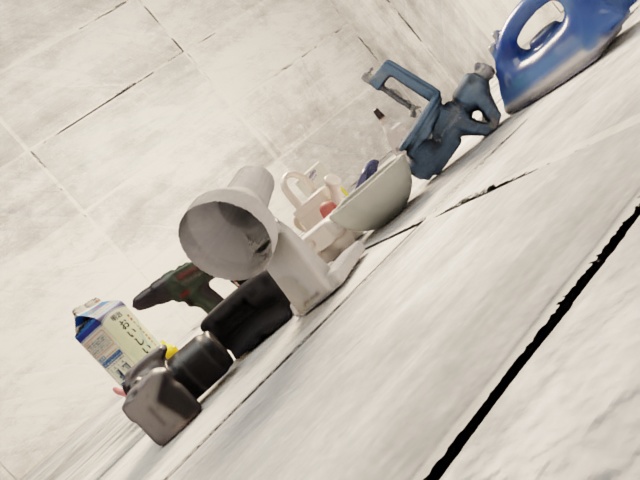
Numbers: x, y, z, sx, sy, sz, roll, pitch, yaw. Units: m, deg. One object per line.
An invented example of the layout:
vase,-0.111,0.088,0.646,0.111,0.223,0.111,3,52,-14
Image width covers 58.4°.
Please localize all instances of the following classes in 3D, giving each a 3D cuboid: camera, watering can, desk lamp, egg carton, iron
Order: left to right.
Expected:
camera,-0.194,0.186,0.784,0.137,0.101,0.143,-41,4,-8
desk lamp,-0.065,0.000,0.780,0.117,0.213,0.203,-38,5,29
watering can,-0.007,-0.082,1.281,0.172,0.194,0.101,-39,5,21
egg carton,0.010,0.004,1.079,0.150,0.069,0.107,-38,5,32
iron,0.337,-0.308,0.873,0.119,0.141,0.258,-44,5,-34

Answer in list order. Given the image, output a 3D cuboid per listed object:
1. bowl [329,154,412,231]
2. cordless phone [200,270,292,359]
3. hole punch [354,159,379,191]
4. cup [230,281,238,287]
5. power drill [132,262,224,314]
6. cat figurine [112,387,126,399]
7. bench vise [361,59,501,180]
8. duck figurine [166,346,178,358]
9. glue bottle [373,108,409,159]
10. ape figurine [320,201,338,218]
bowl,0.099,-0.066,0.968,0.167,0.075,0.167,-41,4,4
cordless phone,-0.138,0.073,0.877,0.147,0.185,0.094,-41,4,2
hole punch,0.114,-0.125,1.362,0.101,0.091,0.109,-38,5,33
cup,-0.158,0.098,1.457,0.117,0.095,0.092,-39,5,25
power drill,-0.294,0.149,1.364,0.230,0.208,0.075,-42,4,-15
cat figurine,-0.387,0.300,1.244,0.128,0.118,0.067,-42,4,-20
bench vise,0.189,-0.243,0.991,0.207,0.220,0.121,-41,4,-1
duck figurine,-0.214,0.203,0.893,0.105,0.086,0.077,-42,4,-14
glue bottle,0.180,-0.231,1.299,0.037,0.173,0.078,-43,5,-29
ape figurine,0.037,-0.041,1.153,0.077,0.092,0.076,-37,6,45
